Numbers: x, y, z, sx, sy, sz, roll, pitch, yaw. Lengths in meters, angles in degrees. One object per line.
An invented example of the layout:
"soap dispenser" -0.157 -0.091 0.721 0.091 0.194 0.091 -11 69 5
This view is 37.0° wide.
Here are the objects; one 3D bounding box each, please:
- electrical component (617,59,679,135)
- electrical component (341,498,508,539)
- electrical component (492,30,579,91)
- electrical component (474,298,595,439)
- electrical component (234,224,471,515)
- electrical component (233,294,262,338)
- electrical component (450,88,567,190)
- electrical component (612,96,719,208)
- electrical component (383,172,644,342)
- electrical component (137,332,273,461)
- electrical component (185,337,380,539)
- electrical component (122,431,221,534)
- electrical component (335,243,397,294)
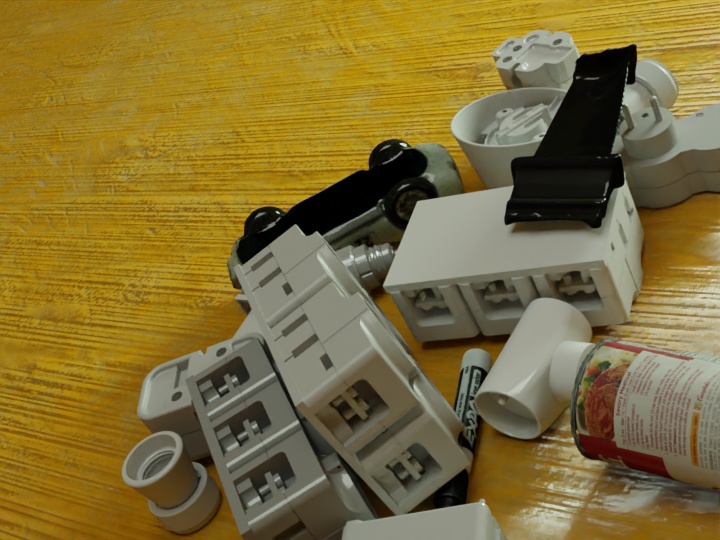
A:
"electrical component" 0.207 -0.127 0.811 0.055 0.045 0.045 -42 36 -18
"electrical component" 0.041 0.163 0.544 0.096 0.061 0.061 -15 36 21
"electrical component" 0.151 -0.156 0.880 0.058 0.057 0.078 -44 36 -19
"electrical component" 0.119 0.060 0.635 0.079 0.044 0.077 5 46 40
"electrical component" -0.007 0.052 0.662 0.060 0.105 0.186 -38 29 1
"electrical component" -0.059 0.045 0.790 0.081 0.042 0.063 3 47 40
"electrical component" 0.126 -0.102 0.822 0.099 0.064 0.099 -20 35 15
"electrical component" 0.201 -0.086 0.737 0.138 0.073 0.052 -14 37 23
"electrical component" 0.105 -0.005 0.714 0.150 0.061 0.089 -7 40 30
"electrical component" -0.096 0.091 0.741 0.095 0.059 0.053 -20 35 14
"electrical component" -0.041 0.118 0.638 0.062 0.089 0.150 -32 34 -3
"electrical component" -0.122 0.139 0.702 0.045 0.055 0.045 -20 35 15
"electrical component" 0.000 0.000 0.805 0.078 0.040 0.040 -22 34 10
